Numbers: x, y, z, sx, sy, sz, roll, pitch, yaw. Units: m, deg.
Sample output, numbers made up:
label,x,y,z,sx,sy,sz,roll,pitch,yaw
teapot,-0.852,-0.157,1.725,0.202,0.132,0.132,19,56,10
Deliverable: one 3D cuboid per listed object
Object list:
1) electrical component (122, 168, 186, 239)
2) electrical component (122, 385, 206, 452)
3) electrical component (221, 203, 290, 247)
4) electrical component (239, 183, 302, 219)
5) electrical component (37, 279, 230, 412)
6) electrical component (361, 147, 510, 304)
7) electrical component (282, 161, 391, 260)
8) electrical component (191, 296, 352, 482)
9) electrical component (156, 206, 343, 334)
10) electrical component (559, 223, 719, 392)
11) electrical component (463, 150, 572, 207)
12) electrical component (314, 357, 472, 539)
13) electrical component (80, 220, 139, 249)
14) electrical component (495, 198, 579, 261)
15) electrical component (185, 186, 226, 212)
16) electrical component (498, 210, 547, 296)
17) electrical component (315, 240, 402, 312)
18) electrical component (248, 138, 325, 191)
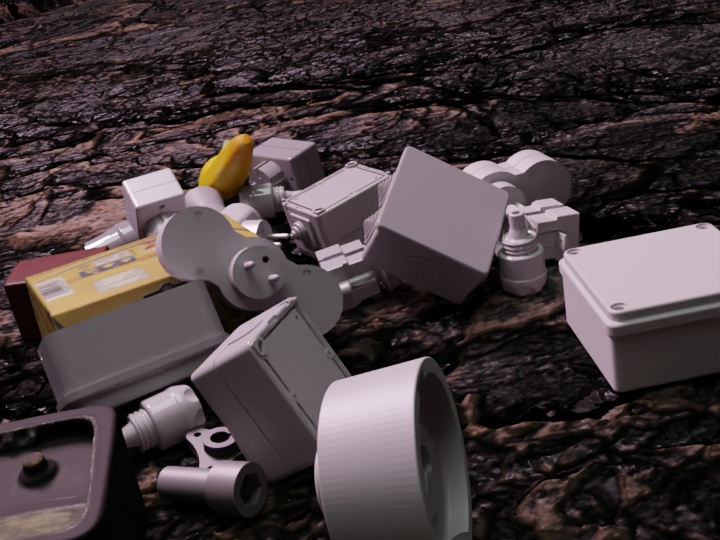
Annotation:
label,x,y,z,sx,sy,sz,roll,pitch,yaw
electrical component,-0.181,-0.041,0.986,0.047,0.065,0.076,-19,53,-21
electrical component,-0.130,0.097,0.674,0.061,0.035,0.035,-24,26,-24
electrical component,-0.101,-0.024,0.930,0.079,0.044,0.077,-1,25,20
electrical component,-0.084,-0.067,1.036,0.061,0.035,0.035,-8,23,-2
electrical component,-0.149,0.056,0.714,0.113,0.057,0.078,-21,-5,-23
electrical component,0.056,-0.032,0.805,0.100,0.048,0.099,25,50,-4
electrical component,-0.018,-0.043,0.926,0.096,0.061,0.062,-31,30,-24
electrical component,-0.044,0.076,0.631,0.061,0.096,0.061,-29,11,32
electrical component,-0.074,0.002,0.749,0.138,0.052,0.074,29,-10,-14
electrical component,0.195,0.021,0.685,0.109,0.056,0.108,-11,23,-2
electrical component,0.116,-0.058,0.908,0.138,0.052,0.073,-15,24,-13
electrical component,0.013,0.100,0.523,0.060,0.108,0.108,-10,22,15
electrical component,-0.225,-0.018,0.976,0.046,0.040,0.040,-28,28,-22
electrical component,0.136,-0.029,0.844,0.055,0.048,0.066,-9,22,-18
electrical component,-0.140,-0.048,1.007,0.044,0.044,0.065,-18,29,-17
electrical component,0.118,-0.014,0.792,0.035,0.061,0.035,-9,23,4
electrical component,0.000,0.000,0.832,0.055,0.048,0.066,-20,24,-3
electrical component,-0.086,-0.094,1.083,0.066,0.047,0.077,12,39,42
